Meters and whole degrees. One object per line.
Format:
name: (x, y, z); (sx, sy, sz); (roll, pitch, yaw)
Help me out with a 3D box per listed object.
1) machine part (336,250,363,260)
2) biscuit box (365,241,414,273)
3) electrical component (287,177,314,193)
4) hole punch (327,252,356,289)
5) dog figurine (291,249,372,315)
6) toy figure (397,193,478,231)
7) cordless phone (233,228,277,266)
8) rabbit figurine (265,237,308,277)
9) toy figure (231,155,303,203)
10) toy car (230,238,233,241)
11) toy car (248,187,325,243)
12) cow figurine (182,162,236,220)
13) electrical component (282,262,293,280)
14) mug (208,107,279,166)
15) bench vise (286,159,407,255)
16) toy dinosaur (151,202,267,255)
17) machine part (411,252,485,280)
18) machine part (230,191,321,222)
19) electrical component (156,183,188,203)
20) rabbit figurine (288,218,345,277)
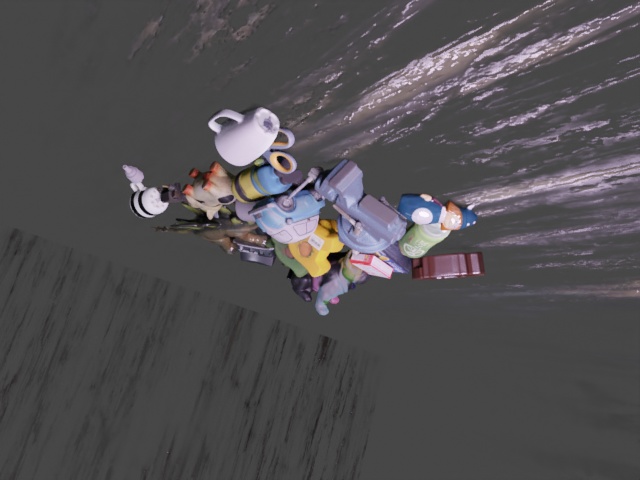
machine part: (0.110, 0.062, 1.529); (0.139, 0.084, 0.039); (1, 137, 17)
biscuit box: (0.167, 0.024, 1.351); (0.059, 0.063, 0.202); (5, 161, 37)
electrical component: (-0.048, -0.119, 1.147); (0.094, 0.021, 0.063); (-1, 156, 46)
hole punch: (0.054, 0.090, 1.638); (0.142, 0.092, 0.115); (6, 158, 40)
dog figurine: (0.036, 0.081, 1.461); (0.192, 0.219, 0.108); (39, -150, 15)
toy figure: (0.229, -0.051, 1.048); (0.155, 0.058, 0.064); (14, 157, 7)
cordless phone: (-0.196, -0.008, 1.590); (0.147, 0.089, 0.184); (10, 152, 16)
rabbit figurine: (-0.069, 0.017, 1.449); (0.159, 0.121, 0.170); (23, -173, 7)
toy figure: (-0.113, -0.123, 1.077); (0.089, 0.082, 0.180); (-11, -177, -33)
toy car: (-0.308, -0.020, 1.664); (0.089, 0.053, 0.202); (10, 164, 30)
toy car: (-0.060, -0.045, 1.103); (0.161, 0.103, 0.109); (-15, -178, -40)
cow figurine: (-0.252, -0.111, 1.261); (0.127, 0.085, 0.195); (34, 155, -32)
electrical component: (-0.072, 0.069, 1.621); (0.075, 0.119, 0.048); (17, 164, -14)
mug: (-0.126, -0.188, 0.909); (0.109, 0.081, 0.107); (36, 145, -30)
bench vise: (0.062, -0.044, 1.067); (0.224, 0.129, 0.240); (26, 155, 11)
toy dinosaur: (-0.292, -0.041, 1.469); (0.472, 0.105, 0.198); (-12, 151, 44)
machine part: (0.301, 0.062, 1.266); (0.179, 0.056, 0.179); (-5, 174, -1)
machine part: (-0.110, -0.077, 1.246); (0.243, 0.079, 0.079); (6, 161, 32)
electrical component: (-0.385, -0.123, 1.414); (0.078, 0.045, 0.102); (-8, -179, -32)
rabbit figurine: (-0.003, -0.004, 1.300); (0.163, 0.121, 0.173); (29, -151, 24)
